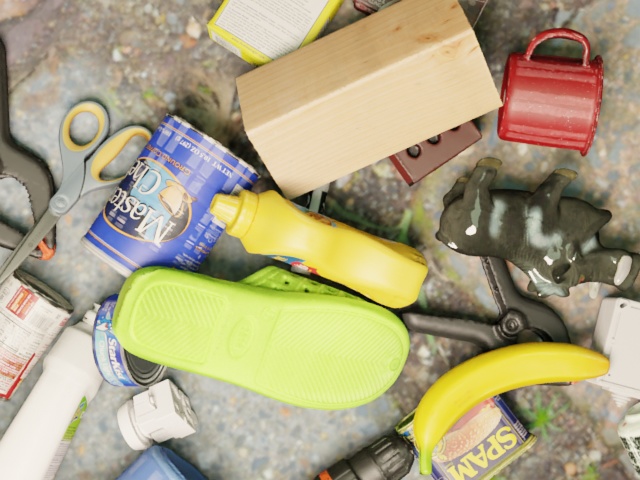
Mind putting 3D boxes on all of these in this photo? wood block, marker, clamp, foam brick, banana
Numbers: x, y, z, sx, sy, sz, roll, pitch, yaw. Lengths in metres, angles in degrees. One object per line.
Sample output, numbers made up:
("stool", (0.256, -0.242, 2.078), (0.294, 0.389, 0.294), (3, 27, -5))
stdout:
("wood block", (0.040, -0.130, 0.935), (0.206, 0.090, 0.090), (-24, 131, 10))
("marker", (-0.005, -0.028, 0.999), (0.020, 0.020, 0.121), (13, 88, 0))
("clamp", (0.162, 0.083, 0.986), (0.120, 0.039, 0.171), (-42, 85, -3))
("foam brick", (0.102, -0.092, 0.986), (0.078, 0.051, 0.053), (-35, 89, -2))
("clamp", (-0.321, -0.063, 0.985), (0.164, 0.036, 0.210), (-30, 91, -9))
("banana", (0.155, 0.130, 0.932), (0.197, 0.037, 0.070), (-28, 78, -10))

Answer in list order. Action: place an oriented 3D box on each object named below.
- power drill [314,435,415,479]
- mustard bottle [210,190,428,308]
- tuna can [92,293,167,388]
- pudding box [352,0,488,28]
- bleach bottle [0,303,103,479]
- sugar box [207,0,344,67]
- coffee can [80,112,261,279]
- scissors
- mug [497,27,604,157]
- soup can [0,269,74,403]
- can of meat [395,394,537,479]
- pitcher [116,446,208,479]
("power drill", (0.044, 0.289, 0.954), (0.184, 0.057, 0.187), (-35, 99, -2))
("mustard bottle", (-0.006, 0.002, 0.934), (0.191, 0.096, 0.058), (22, 91, -19))
("tuna can", (-0.167, 0.089, 0.953), (0.034, 0.086, 0.086), (-3, 88, 22))
("pudding box", (0.100, -0.235, 0.997), (0.113, 0.039, 0.090), (27, 87, 0))
("bleach bottle", (-0.251, 0.175, 0.960), (0.068, 0.103, 0.251), (28, 80, -3))
("sugar box", (-0.020, -0.243, 0.995), (0.093, 0.048, 0.176), (33, 85, 1))
("coffee can", (-0.133, -0.028, 0.956), (0.103, 0.103, 0.140), (34, 88, 1))
("scissors", (-0.243, -0.052, 0.975), (0.201, 0.016, 0.096), (-38, 86, -17))
("mug", (0.208, -0.136, 0.964), (0.081, 0.093, 0.117), (7, 128, 4))
("soup can", (-0.280, 0.086, 0.968), (0.068, 0.068, 0.102), (36, 87, 1))
("can of meat", (0.131, 0.177, 0.975), (0.102, 0.057, 0.084), (-37, 86, -2))
("pitcher", (-0.194, 0.296, 0.927), (0.145, 0.149, 0.243), (43, 85, 1))
